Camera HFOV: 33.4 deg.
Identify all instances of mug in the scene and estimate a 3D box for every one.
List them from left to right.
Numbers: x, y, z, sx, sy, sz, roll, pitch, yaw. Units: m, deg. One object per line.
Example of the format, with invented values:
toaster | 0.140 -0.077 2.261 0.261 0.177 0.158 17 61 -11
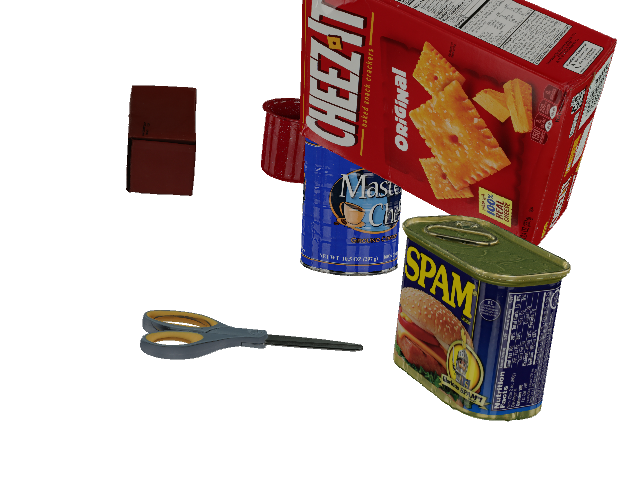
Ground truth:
mug | -0.023 -0.124 1.302 0.093 0.081 0.117 17 25 20

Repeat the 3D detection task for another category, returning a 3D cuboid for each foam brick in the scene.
foam brick | -0.124 -0.079 0.833 0.053 0.051 0.078 3 39 -8

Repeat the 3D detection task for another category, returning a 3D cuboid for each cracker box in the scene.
cracker box | 0.087 -0.106 0.773 0.214 0.164 0.072 29 54 21

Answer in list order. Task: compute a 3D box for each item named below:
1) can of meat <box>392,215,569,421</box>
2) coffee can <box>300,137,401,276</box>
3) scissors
can of meat | 0.083 0.040 0.583 0.057 0.084 0.102 -4 20 -26
coffee can | 0.032 -0.044 1.092 0.103 0.140 0.103 2 13 -1
scissors | -0.071 0.092 0.944 0.202 0.016 0.096 10 18 15
